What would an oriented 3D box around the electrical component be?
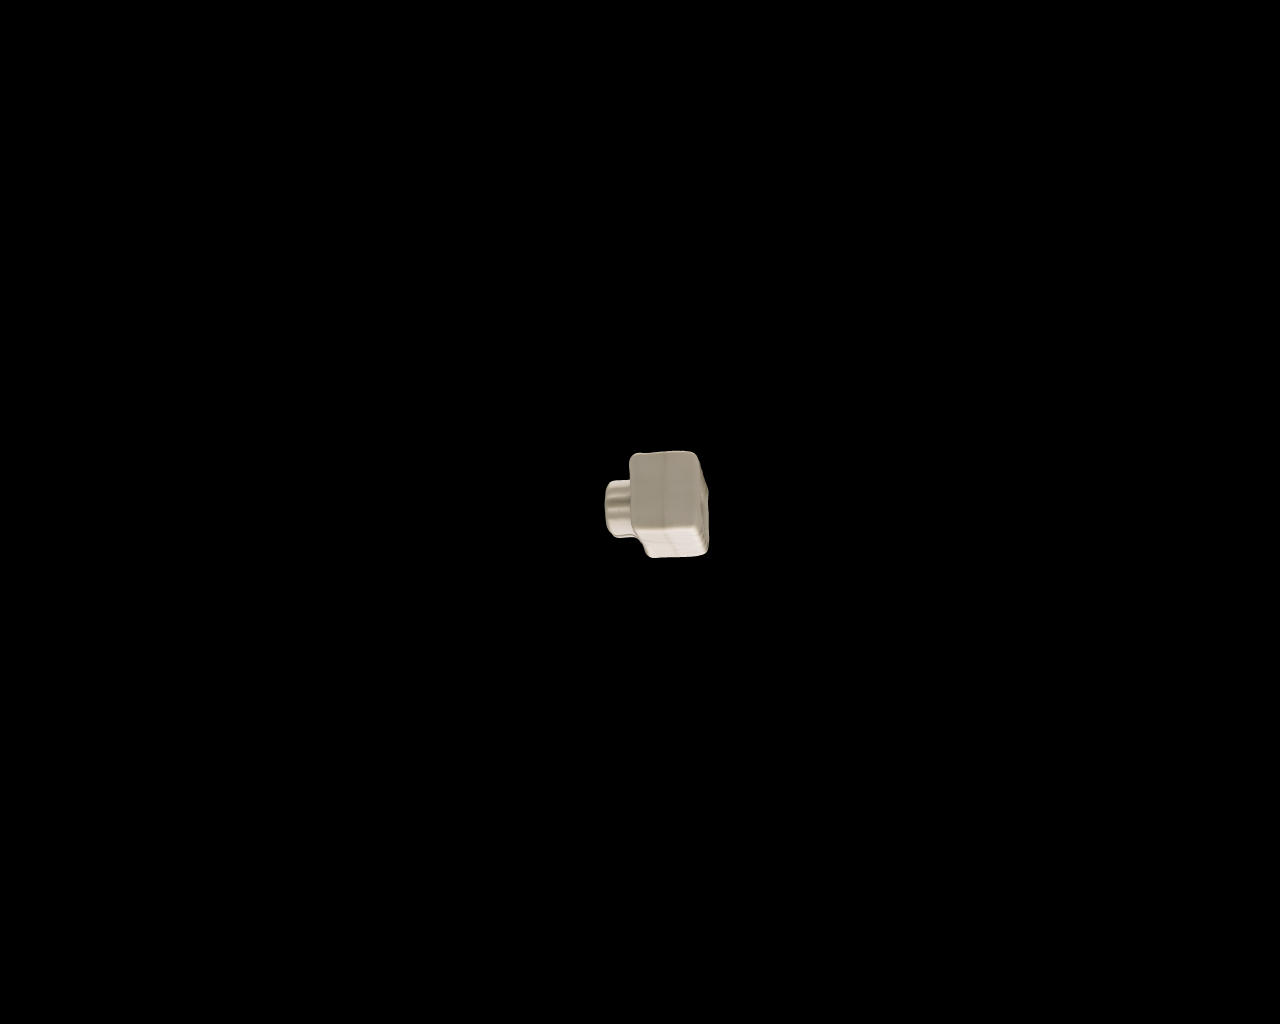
[{"bbox_3d":[0.001,-0.003,0.650,0.076,0.047,0.083,-2,-14,7],"label":"electrical component"}]
